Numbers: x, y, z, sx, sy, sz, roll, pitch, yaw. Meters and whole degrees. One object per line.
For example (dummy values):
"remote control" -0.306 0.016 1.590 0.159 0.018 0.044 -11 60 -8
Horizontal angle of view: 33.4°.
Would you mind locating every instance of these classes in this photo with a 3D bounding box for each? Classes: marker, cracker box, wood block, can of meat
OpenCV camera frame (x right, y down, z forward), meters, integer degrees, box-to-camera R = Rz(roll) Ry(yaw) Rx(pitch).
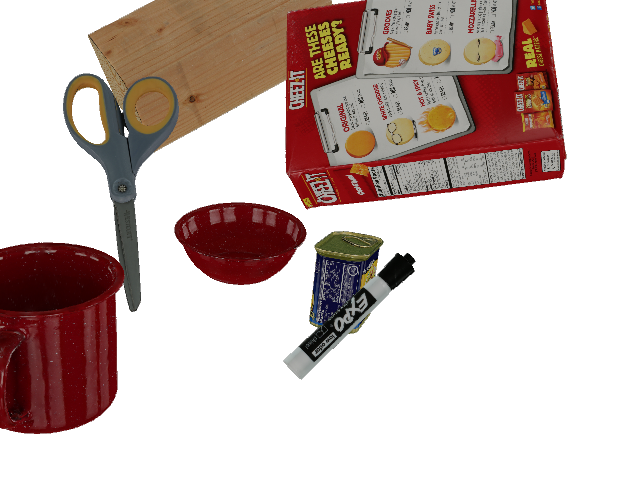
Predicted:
"marker" 0.023 0.053 0.774 0.121 0.020 0.020 -43 8 -9
"cracker box" 0.083 -0.119 0.868 0.214 0.164 0.072 -7 -29 12
"wood block" -0.095 -0.184 0.992 0.206 0.090 0.091 -30 -37 -12
"can of meat" 0.025 0.042 1.102 0.057 0.084 0.102 10 13 13

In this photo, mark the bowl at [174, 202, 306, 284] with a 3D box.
"bowl" -0.099 0.010 1.315 0.162 0.055 0.162 3 26 -2

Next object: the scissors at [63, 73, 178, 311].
"scissors" -0.131 -0.048 0.795 0.096 0.202 0.016 -21 -24 -14

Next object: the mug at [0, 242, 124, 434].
"mug" -0.160 0.061 0.602 0.093 0.081 0.117 5 24 4
